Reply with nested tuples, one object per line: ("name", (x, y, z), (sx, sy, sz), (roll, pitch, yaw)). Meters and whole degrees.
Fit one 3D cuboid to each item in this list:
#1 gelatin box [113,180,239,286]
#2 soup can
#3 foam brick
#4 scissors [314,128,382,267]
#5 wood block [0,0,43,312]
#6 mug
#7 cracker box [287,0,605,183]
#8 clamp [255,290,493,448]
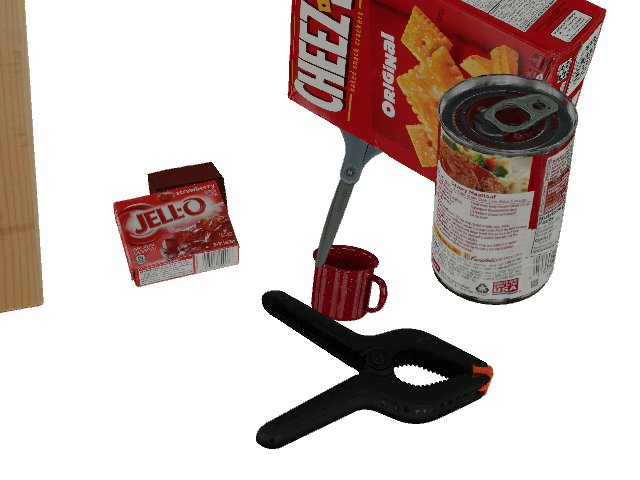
("gelatin box", (-0.118, -0.007, 0.874), (0.089, 0.073, 0.030), (-13, -37, -14))
("soup can", (0.093, -0.025, 0.552), (0.068, 0.102, 0.068), (-1, 41, 1))
("foam brick", (-0.149, -0.050, 1.192), (0.078, 0.053, 0.051), (-13, 29, -15))
("scissors", (0.049, -0.070, 1.025), (0.096, 0.202, 0.016), (2, -12, 6))
("wood block", (-0.216, -0.065, 0.601), (0.090, 0.206, 0.090), (-10, 27, -28))
("mug", (0.041, 0.064, 1.489), (0.117, 0.081, 0.093), (18, 24, 27))
("cracker box", (0.078, -0.129, 0.769), (0.214, 0.164, 0.072), (31, 55, 21))
("clamp", (0.042, 0.120, 0.913), (0.210, 0.036, 0.164), (9, 45, 0))
